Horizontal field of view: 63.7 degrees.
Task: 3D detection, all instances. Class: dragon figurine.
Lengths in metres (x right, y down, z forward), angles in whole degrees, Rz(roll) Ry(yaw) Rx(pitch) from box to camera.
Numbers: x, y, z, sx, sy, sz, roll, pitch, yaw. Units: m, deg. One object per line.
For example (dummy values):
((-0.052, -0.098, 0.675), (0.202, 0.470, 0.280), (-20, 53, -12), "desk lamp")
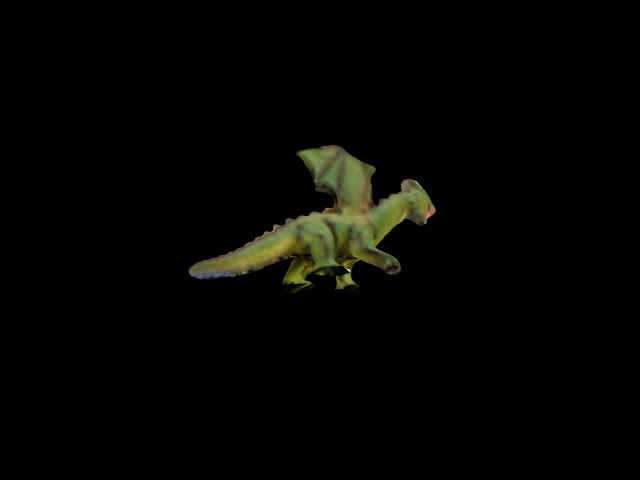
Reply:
((0.003, -0.043, 0.850), (0.410, 0.247, 0.120), (4, -23, -9), "dragon figurine")
